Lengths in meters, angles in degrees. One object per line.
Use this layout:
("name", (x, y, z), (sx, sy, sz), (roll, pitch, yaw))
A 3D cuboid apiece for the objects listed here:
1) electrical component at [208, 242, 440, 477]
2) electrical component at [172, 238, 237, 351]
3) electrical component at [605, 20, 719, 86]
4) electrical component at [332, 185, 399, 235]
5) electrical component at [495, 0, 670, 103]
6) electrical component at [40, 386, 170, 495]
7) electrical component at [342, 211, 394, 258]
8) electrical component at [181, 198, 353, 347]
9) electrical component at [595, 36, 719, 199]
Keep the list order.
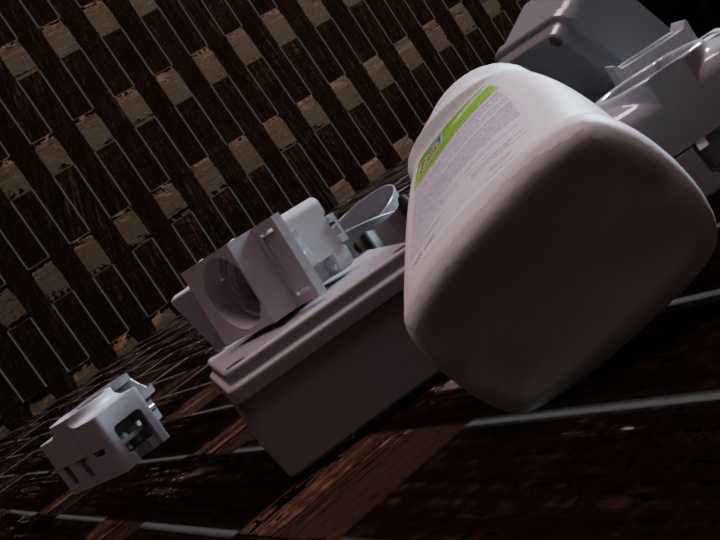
("electrical component", (-0.011, 0.039, 0.512), (0.109, 0.056, 0.109), (-35, 6, -11))
("electrical component", (-0.077, 0.025, 0.805), (0.100, 0.099, 0.048), (-29, 20, 41))
("electrical component", (0.175, -0.100, 0.603), (0.081, 0.063, 0.042), (-33, 6, 11))
("electrical component", (0.002, -0.020, 0.896), (0.099, 0.064, 0.099), (-33, 6, 4))
("electrical component", (0.150, -0.124, 0.673), (0.078, 0.113, 0.057), (-25, 34, 61))
("electrical component", (-0.199, 0.128, 0.827), (0.089, 0.055, 0.050), (-28, 8, 43))
("electrical component", (0.000, 0.000, 0.744), (0.099, 0.064, 0.099), (-33, 5, 4))
("electrical component", (-0.042, -0.001, 0.512), (0.064, 0.042, 0.081), (-36, 7, -39))
("electrical component", (0.147, -0.065, 0.493), (0.095, 0.059, 0.053), (-33, 6, 2))
